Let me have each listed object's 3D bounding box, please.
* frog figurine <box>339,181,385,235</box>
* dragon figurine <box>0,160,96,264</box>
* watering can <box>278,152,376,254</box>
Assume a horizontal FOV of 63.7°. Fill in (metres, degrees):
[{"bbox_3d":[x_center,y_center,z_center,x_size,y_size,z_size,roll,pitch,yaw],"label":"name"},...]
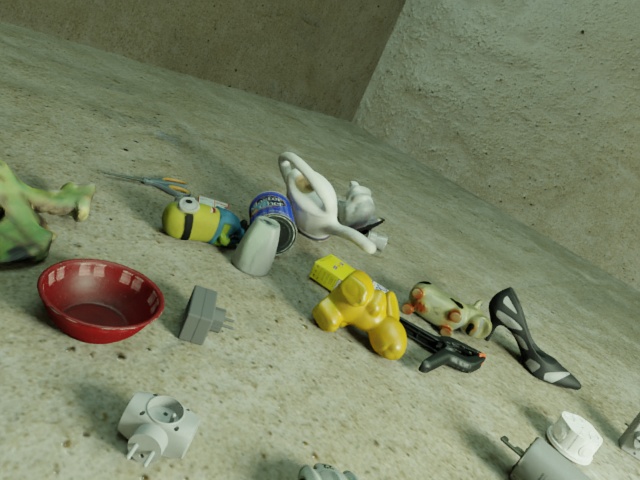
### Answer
[{"bbox_3d":[0.103,-0.101,1.479,0.123,0.162,0.135,-14,-18,-14],"label":"frog figurine"},{"bbox_3d":[-0.506,-0.052,0.764,0.244,0.120,0.415,36,23,7],"label":"dragon figurine"},{"bbox_3d":[0.004,-0.063,1.247,0.105,0.352,0.220,-33,-20,-17],"label":"watering can"}]
